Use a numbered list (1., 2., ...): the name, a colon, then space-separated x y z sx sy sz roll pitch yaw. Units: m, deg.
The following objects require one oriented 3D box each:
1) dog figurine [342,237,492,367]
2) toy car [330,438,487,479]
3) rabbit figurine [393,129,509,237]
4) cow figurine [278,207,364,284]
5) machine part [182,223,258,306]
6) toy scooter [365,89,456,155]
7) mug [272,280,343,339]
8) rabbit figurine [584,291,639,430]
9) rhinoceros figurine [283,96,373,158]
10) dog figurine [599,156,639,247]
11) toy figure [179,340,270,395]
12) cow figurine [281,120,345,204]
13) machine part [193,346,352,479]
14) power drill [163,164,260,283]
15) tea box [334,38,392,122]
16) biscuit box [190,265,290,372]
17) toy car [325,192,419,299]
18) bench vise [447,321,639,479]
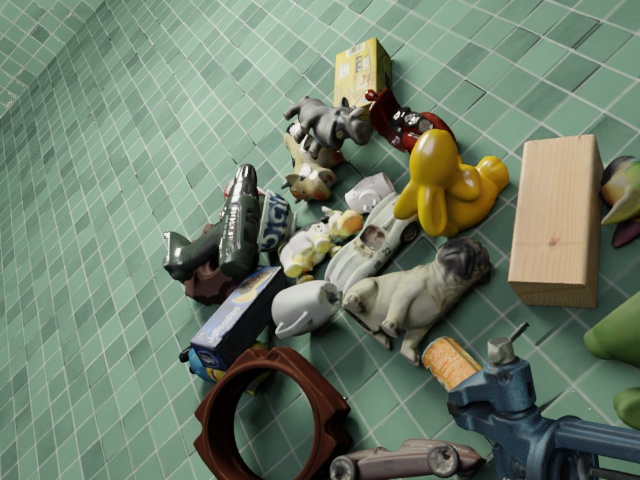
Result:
1. dog figurine: 0.139 0.064 0.797 0.173 0.121 0.190 30 70 40
2. toy car: 0.107 0.282 0.685 0.202 0.089 0.053 -21 58 28
3. rabbit figurine: 0.176 -0.088 0.793 0.122 0.173 0.162 34 83 40
4. cow figurine: 0.000 -0.003 0.950 0.167 0.068 0.098 -41 41 9
5. machine part: -0.205 0.047 1.080 0.179 0.056 0.179 -17 57 28
6. toy scooter: 0.141 -0.199 0.908 0.184 0.135 0.075 36 88 42
7. mug: -0.023 0.110 0.857 0.107 0.080 0.109 -30 8 44
8. rabbit figurine: 0.376 0.136 0.556 0.159 0.121 0.170 -43 62 14
9. rhinoceros figurine: 0.016 -0.203 0.951 0.112 0.073 0.191 -35 38 -16
10. dog figurine: 0.444 -0.057 0.623 0.219 0.108 0.192 -41 50 17
11. toy figure: -0.165 0.209 0.940 0.180 0.082 0.089 2 68 40
12. cow figurine: -0.022 -0.155 1.040 0.127 0.085 0.195 -29 53 13
13. machine part: -0.072 0.274 0.790 0.202 0.087 0.201 42 93 27
14. power drill: -0.199 -0.018 1.023 0.207 0.085 0.232 -22 54 20
15. tea box: 0.085 -0.300 1.054 0.098 0.068 0.169 -14 59 32
16. biscuit box: -0.129 0.127 0.910 0.059 0.062 0.203 4 38 33
17. toy car: 0.085 0.012 0.881 0.201 0.056 0.074 -50 47 2
18. bench vise: 0.257 0.206 0.549 0.241 0.129 0.223 -7 88 51
